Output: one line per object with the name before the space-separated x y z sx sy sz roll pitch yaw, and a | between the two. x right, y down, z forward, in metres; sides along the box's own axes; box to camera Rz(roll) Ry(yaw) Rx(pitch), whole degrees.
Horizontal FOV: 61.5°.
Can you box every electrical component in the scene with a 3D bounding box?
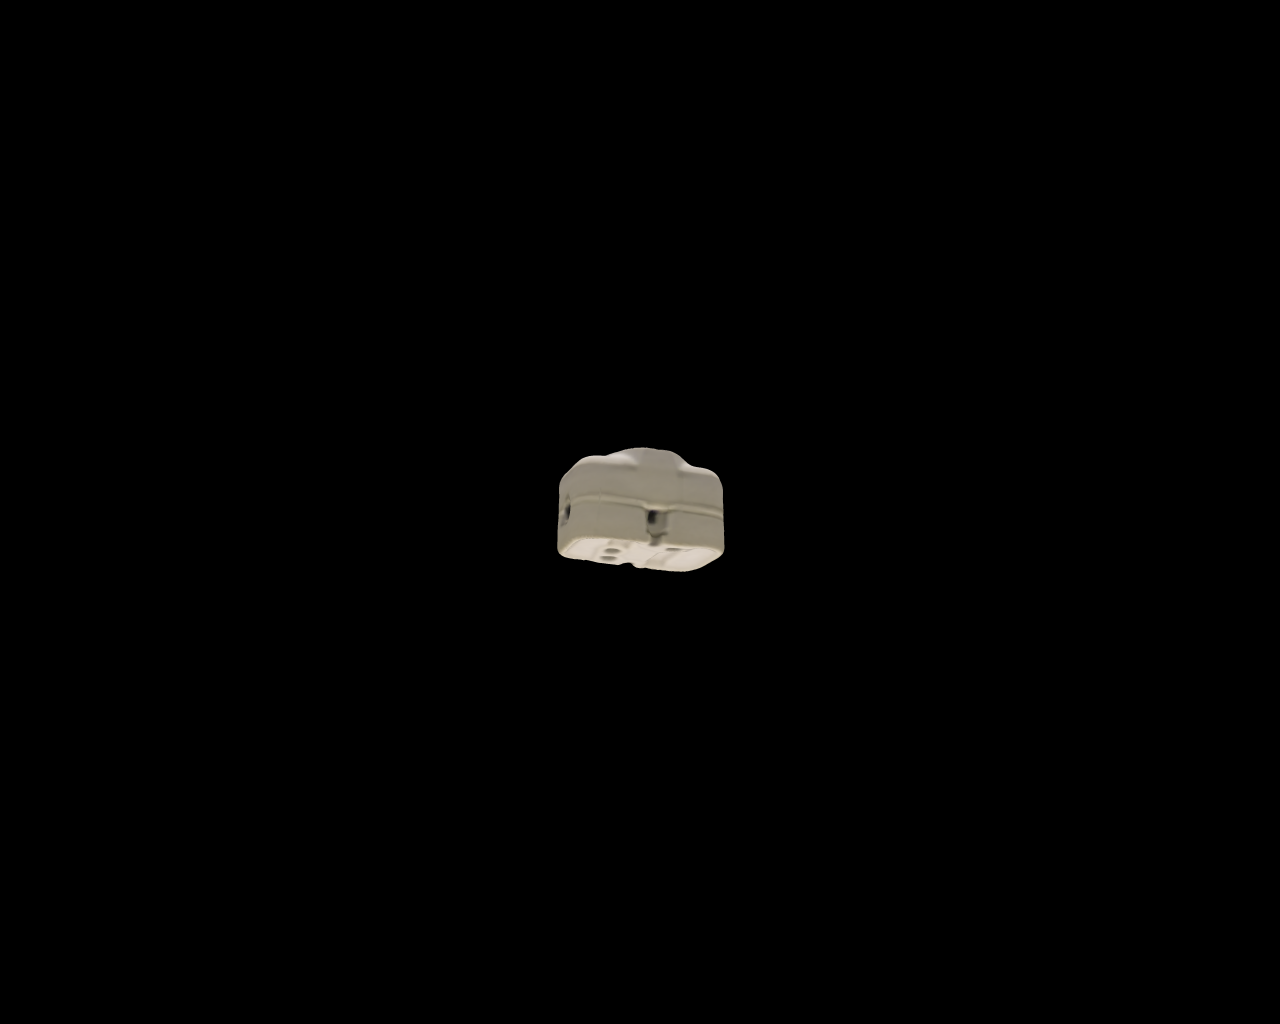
electrical component | 0.001 -0.003 0.650 0.095 0.059 0.053 7 -19 -20
